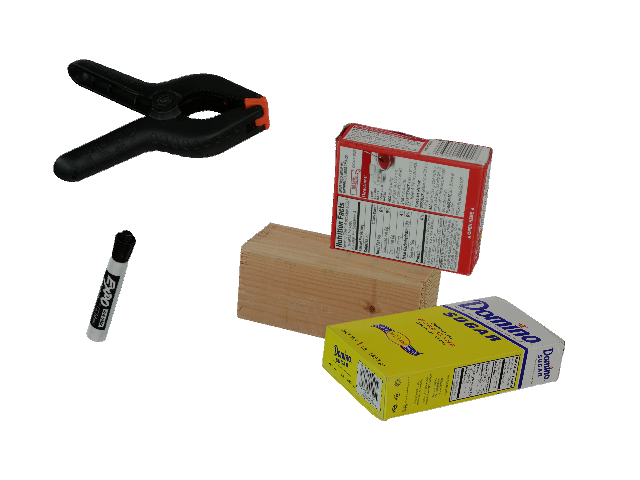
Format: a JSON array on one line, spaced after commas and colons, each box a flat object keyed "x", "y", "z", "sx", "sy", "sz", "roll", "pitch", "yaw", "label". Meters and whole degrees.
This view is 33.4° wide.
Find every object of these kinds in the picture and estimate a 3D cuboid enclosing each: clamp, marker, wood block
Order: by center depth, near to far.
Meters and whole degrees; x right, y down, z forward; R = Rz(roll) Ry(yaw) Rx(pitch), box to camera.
[{"x": -0.129, "y": -0.106, "z": 0.852, "sx": 0.171, "sy": 0.120, "sz": 0.039, "roll": -8, "pitch": -30, "yaw": -8, "label": "clamp"}, {"x": -0.191, "y": 0.042, "z": 0.975, "sx": 0.020, "sy": 0.121, "sz": 0.020, "roll": 17, "pitch": 30, "yaw": -10, "label": "marker"}, {"x": 0.020, "y": 0.054, "z": 1.185, "sx": 0.206, "sy": 0.091, "sz": 0.090, "roll": 12, "pitch": 23, "yaw": 17, "label": "wood block"}]

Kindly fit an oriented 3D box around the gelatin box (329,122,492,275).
[{"x": 0.052, "y": -0.024, "z": 0.625, "sx": 0.089, "sy": 0.073, "sz": 0.030, "roll": 12, "pitch": 32, "yaw": 15, "label": "gelatin box"}]

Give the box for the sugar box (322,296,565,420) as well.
[{"x": 0.100, "y": 0.091, "z": 0.866, "sx": 0.175, "sy": 0.048, "sz": 0.093, "roll": -10, "pitch": 28, "yaw": -28, "label": "sugar box"}]
